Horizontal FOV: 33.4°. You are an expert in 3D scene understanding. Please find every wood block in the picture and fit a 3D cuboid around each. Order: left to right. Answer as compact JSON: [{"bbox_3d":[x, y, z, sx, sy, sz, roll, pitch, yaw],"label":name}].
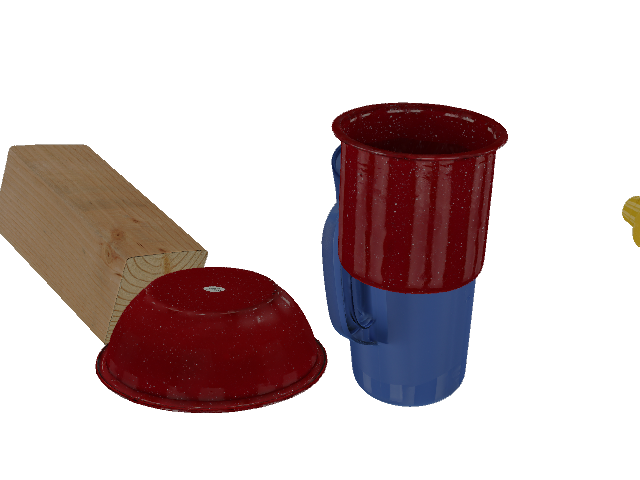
[{"bbox_3d":[-0.208,-0.003,0.985,0.090,0.091,0.206,-6,34,-46],"label":"wood block"}]

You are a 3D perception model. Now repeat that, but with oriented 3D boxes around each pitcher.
[{"bbox_3d":[0.073,0.031,0.954,0.149,0.243,0.145,-5,31,-3],"label":"pitcher"}]

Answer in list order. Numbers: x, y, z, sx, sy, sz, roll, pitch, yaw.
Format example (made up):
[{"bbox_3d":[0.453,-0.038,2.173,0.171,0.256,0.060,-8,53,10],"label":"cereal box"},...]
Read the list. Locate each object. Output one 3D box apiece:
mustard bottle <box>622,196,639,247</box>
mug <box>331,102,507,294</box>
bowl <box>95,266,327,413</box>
[{"bbox_3d":[0.259,0.017,0.646,0.096,0.058,0.192,-22,34,-23],"label":"mustard bottle"},{"bbox_3d":[0.055,-0.028,0.591,0.093,0.081,0.117,8,25,15],"label":"mug"},{"bbox_3d":[-0.074,0.059,0.738,0.162,0.055,0.162,1,18,-1],"label":"bowl"}]
